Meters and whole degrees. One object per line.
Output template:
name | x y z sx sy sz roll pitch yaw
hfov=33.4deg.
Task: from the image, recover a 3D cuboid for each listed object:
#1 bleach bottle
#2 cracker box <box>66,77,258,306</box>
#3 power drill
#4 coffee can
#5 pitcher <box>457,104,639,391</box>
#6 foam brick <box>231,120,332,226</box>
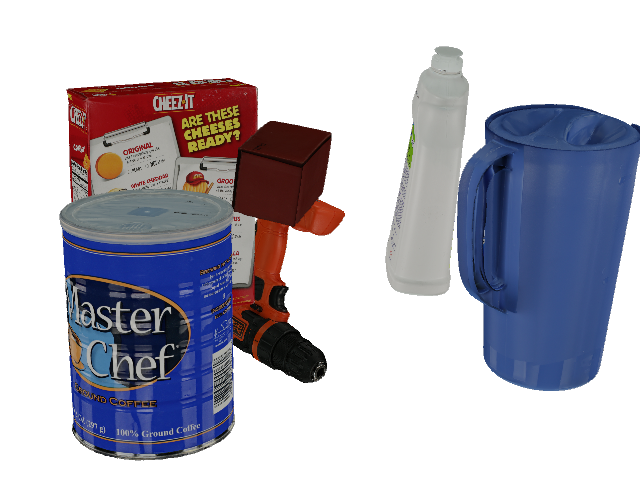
bleach bottle | 0.115 -0.074 1.104 0.068 0.251 0.102 4 30 -4
cracker box | -0.145 -0.037 0.989 0.163 0.214 0.072 -9 20 -29
power drill | -0.040 0.042 1.160 0.185 0.188 0.057 27 11 38
coffee can | -0.104 0.048 0.655 0.103 0.140 0.103 1 16 0
pitcher | 0.197 0.009 0.946 0.149 0.243 0.145 5 23 10
foam brick | -0.029 -0.053 0.812 0.053 0.051 0.078 14 26 13
